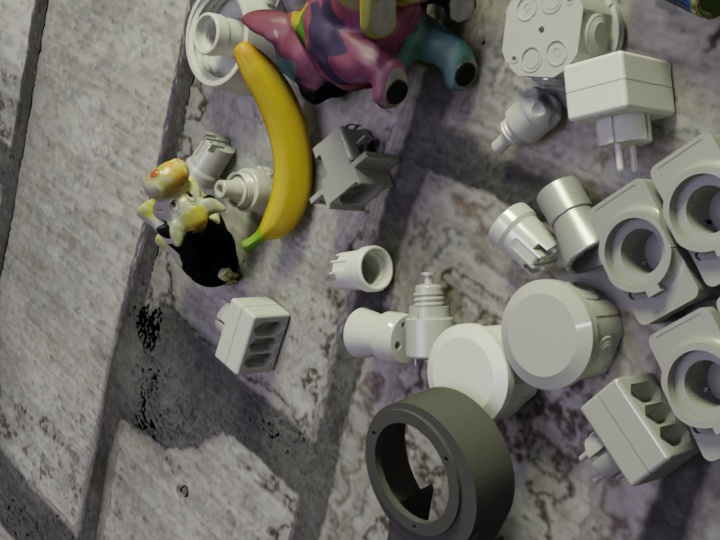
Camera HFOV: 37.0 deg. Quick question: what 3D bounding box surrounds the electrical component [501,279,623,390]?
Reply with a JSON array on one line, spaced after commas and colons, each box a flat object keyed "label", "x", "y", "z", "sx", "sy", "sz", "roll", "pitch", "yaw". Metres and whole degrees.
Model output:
[{"label": "electrical component", "x": 0.149, "y": 0.046, "z": 0.793, "sx": 0.080, "sy": 0.051, "sz": 0.080, "roll": 2, "pitch": 92, "yaw": 45}]

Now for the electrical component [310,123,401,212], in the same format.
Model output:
[{"label": "electrical component", "x": -0.009, "y": -0.091, "z": 0.954, "sx": 0.081, "sy": 0.042, "sz": 0.063, "roll": -37, "pitch": 63, "yaw": 39}]

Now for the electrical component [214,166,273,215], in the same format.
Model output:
[{"label": "electrical component", "x": -0.111, "y": -0.077, "z": 1.041, "sx": 0.048, "sy": 0.062, "sz": 0.048, "roll": 2, "pitch": 93, "yaw": 45}]

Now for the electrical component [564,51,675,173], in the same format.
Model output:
[{"label": "electrical component", "x": 0.182, "y": -0.105, "z": 0.745, "sx": 0.047, "sy": 0.066, "sz": 0.076, "roll": -8, "pitch": 85, "yaw": 45}]

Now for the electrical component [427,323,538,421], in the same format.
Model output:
[{"label": "electrical component", "x": 0.097, "y": 0.081, "z": 0.846, "sx": 0.080, "sy": 0.051, "sz": 0.080, "roll": 2, "pitch": 93, "yaw": 45}]

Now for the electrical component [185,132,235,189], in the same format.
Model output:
[{"label": "electrical component", "x": -0.154, "y": -0.112, "z": 1.100, "sx": 0.046, "sy": 0.040, "sz": 0.040, "roll": -54, "pitch": 56, "yaw": 24}]

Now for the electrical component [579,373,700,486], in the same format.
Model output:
[{"label": "electrical component", "x": 0.186, "y": 0.122, "z": 0.761, "sx": 0.076, "sy": 0.047, "sz": 0.065, "roll": -49, "pitch": 59, "yaw": 34}]

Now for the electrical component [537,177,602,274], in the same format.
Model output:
[{"label": "electrical component", "x": 0.158, "y": -0.036, "z": 0.789, "sx": 0.044, "sy": 0.044, "sz": 0.065, "roll": -45, "pitch": 56, "yaw": 36}]

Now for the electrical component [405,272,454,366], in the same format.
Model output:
[{"label": "electrical component", "x": 0.057, "y": 0.041, "z": 0.892, "sx": 0.040, "sy": 0.040, "sz": 0.078, "roll": -1, "pitch": 90, "yaw": 45}]

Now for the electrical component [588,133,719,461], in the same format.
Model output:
[{"label": "electrical component", "x": 0.236, "y": 0.017, "z": 0.698, "sx": 0.105, "sy": 0.060, "sz": 0.186, "roll": -38, "pitch": 65, "yaw": 39}]

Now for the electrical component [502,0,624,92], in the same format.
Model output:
[{"label": "electrical component", "x": 0.147, "y": -0.172, "z": 0.787, "sx": 0.080, "sy": 0.051, "sz": 0.080, "roll": 2, "pitch": 92, "yaw": 45}]

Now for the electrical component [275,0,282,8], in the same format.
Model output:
[{"label": "electrical component", "x": -0.069, "y": -0.283, "z": 1.004, "sx": 0.083, "sy": 0.047, "sz": 0.075, "roll": 45, "pitch": 121, "yaw": 34}]

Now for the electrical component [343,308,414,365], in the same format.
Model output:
[{"label": "electrical component", "x": 0.020, "y": 0.057, "z": 0.926, "sx": 0.055, "sy": 0.045, "sz": 0.045, "roll": 5, "pitch": 95, "yaw": 44}]

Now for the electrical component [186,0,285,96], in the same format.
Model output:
[{"label": "electrical component", "x": -0.128, "y": -0.227, "z": 1.054, "sx": 0.108, "sy": 0.060, "sz": 0.108, "roll": 2, "pitch": 92, "yaw": 45}]

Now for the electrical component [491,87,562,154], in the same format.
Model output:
[{"label": "electrical component", "x": 0.125, "y": -0.111, "z": 0.824, "sx": 0.061, "sy": 0.035, "sz": 0.035, "roll": -42, "pitch": 63, "yaw": 40}]

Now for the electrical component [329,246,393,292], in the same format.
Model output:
[{"label": "electrical component", "x": 0.000, "y": 0.000, "z": 0.950, "sx": 0.046, "sy": 0.040, "sz": 0.040, "roll": -5, "pitch": 87, "yaw": 50}]

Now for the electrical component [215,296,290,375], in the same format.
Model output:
[{"label": "electrical component", "x": -0.117, "y": 0.055, "z": 1.062, "sx": 0.077, "sy": 0.047, "sz": 0.065, "roll": 35, "pitch": 115, "yaw": 39}]

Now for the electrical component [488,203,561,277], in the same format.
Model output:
[{"label": "electrical component", "x": 0.128, "y": -0.022, "z": 0.821, "sx": 0.046, "sy": 0.040, "sz": 0.040, "roll": 47, "pitch": 122, "yaw": 27}]
